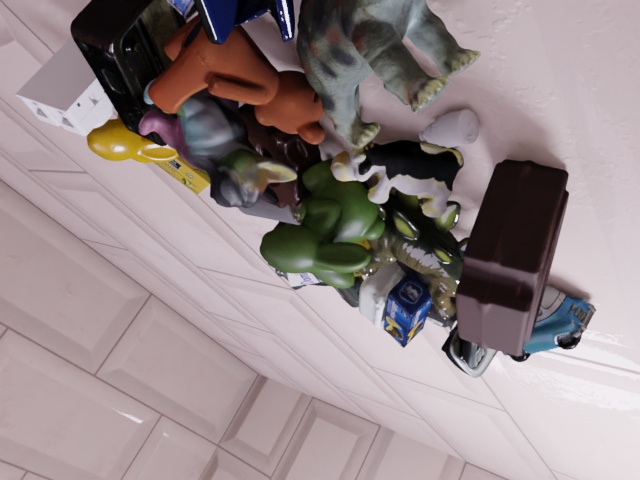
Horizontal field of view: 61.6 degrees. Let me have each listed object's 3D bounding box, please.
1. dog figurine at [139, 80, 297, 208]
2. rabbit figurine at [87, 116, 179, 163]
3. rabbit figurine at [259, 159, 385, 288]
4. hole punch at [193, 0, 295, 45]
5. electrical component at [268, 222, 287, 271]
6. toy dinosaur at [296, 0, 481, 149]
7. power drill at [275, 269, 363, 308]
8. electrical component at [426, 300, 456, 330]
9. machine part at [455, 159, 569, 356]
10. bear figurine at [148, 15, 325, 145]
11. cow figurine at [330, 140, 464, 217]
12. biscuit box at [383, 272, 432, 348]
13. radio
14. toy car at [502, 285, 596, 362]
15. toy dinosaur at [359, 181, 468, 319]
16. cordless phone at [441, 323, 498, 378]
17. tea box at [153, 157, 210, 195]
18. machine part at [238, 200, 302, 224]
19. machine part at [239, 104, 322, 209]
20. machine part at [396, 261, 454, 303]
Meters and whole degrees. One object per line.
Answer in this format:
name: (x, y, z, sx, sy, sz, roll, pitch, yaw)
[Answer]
dog figurine: (-0.126, -0.144, 0.739, 0.219, 0.191, 0.108, 35, 142, -9)
rabbit figurine: (-0.318, -0.197, 0.915, 0.122, 0.173, 0.162, 6, 143, 38)
rabbit figurine: (-0.002, -0.002, 0.763, 0.159, 0.170, 0.121, 45, 151, 13)
hole punch: (-0.066, -0.267, 0.532, 0.092, 0.116, 0.142, 4, 148, 18)
electrical component: (-0.066, 0.000, 1.089, 0.075, 0.119, 0.047, 31, 158, 5)
toy dinosaur: (0.037, -0.206, 0.541, 0.192, 0.131, 0.405, 52, 162, -8)
power drill: (-0.001, 0.066, 1.218, 0.207, 0.086, 0.231, -1, 146, 39)
electrical component: (0.224, 0.113, 1.049, 0.115, 0.058, 0.134, 23, 156, 13)
machine part: (0.235, 0.022, 0.649, 0.087, 0.201, 0.200, 17, 154, 25)
bear figurine: (-0.088, -0.187, 0.665, 0.132, 0.120, 0.195, -20, 143, 39)
cow figurine: (0.099, -0.099, 0.714, 0.167, 0.068, 0.098, 15, 141, 4)
biscuit box: (0.160, 0.134, 0.994, 0.059, 0.063, 0.202, 44, 164, 23)
radio: (-0.246, -0.248, 0.766, 0.073, 0.131, 0.229, 26, 157, 16)
toy car: (0.347, 0.122, 0.863, 0.103, 0.109, 0.161, 51, 147, -2)
toy dinosaur: (0.126, -0.016, 0.849, 0.472, 0.105, 0.198, 30, 151, 15)
cordless phone: (0.279, 0.147, 0.932, 0.089, 0.146, 0.184, 31, 161, 22)
tea box: (-0.280, -0.172, 1.056, 0.169, 0.068, 0.098, 38, 157, -16)
machine part: (-0.080, -0.074, 0.990, 0.243, 0.079, 0.079, 11, 151, 46)
machine part: (-0.075, -0.131, 0.838, 0.180, 0.056, 0.179, 35, 148, 26)
machine part: (0.193, 0.060, 0.968, 0.139, 0.084, 0.039, 38, -168, 4)
